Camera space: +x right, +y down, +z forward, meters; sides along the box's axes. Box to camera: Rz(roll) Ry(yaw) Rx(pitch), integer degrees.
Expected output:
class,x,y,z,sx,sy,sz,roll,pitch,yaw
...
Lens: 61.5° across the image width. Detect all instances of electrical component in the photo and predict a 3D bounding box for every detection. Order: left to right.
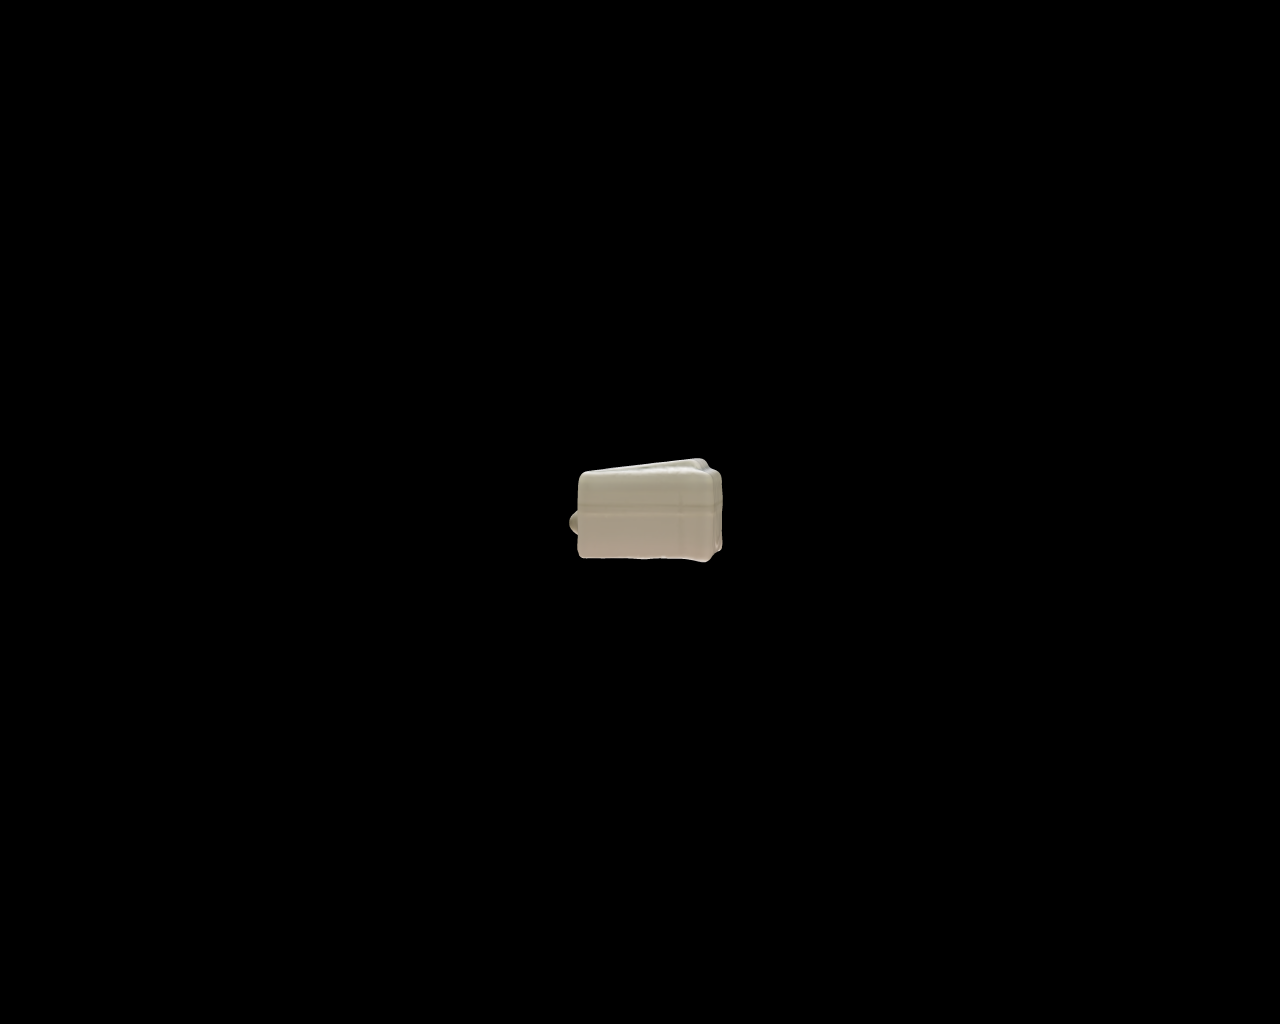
class,x,y,z,sx,sy,sz,roll,pitch,yaw
electrical component,0.001,-0.003,0.650,0.096,0.061,0.062,1,4,11
